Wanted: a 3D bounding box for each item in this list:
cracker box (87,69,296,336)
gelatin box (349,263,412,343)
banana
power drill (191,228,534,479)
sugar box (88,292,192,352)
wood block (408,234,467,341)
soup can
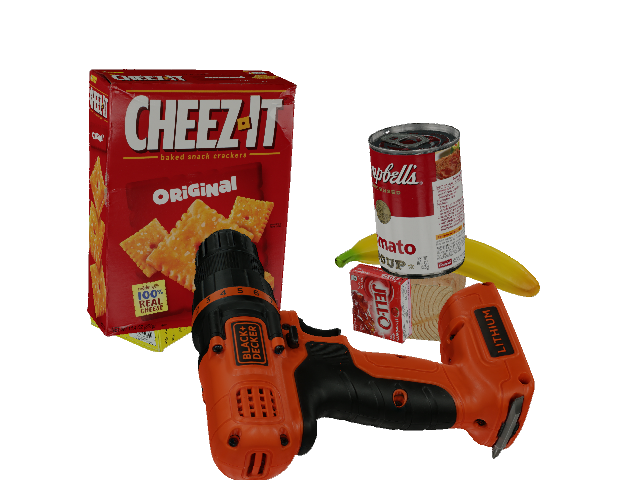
[{"bbox_3d":[-0.111,-0.034,0.908,0.164,0.214,0.072,-4,20,-26],"label":"cracker box"},{"bbox_3d":[0.076,0.078,1.340,0.073,0.089,0.030,13,31,31],"label":"gelatin box"},{"bbox_3d":[0.117,0.020,1.048,0.198,0.037,0.069,7,44,13],"label":"banana"},{"bbox_3d":[0.018,0.061,0.630,0.187,0.057,0.184,1,41,-12],"label":"power drill"},{"bbox_3d":[-0.140,0.047,1.088,0.093,0.048,0.175,18,34,29],"label":"sugar box"},{"bbox_3d":[0.167,0.066,1.620,0.091,0.090,0.206,4,22,12],"label":"wood block"},{"bbox_3d":[0.073,-0.030,0.803,0.068,0.102,0.068,-5,22,2],"label":"soup can"}]
